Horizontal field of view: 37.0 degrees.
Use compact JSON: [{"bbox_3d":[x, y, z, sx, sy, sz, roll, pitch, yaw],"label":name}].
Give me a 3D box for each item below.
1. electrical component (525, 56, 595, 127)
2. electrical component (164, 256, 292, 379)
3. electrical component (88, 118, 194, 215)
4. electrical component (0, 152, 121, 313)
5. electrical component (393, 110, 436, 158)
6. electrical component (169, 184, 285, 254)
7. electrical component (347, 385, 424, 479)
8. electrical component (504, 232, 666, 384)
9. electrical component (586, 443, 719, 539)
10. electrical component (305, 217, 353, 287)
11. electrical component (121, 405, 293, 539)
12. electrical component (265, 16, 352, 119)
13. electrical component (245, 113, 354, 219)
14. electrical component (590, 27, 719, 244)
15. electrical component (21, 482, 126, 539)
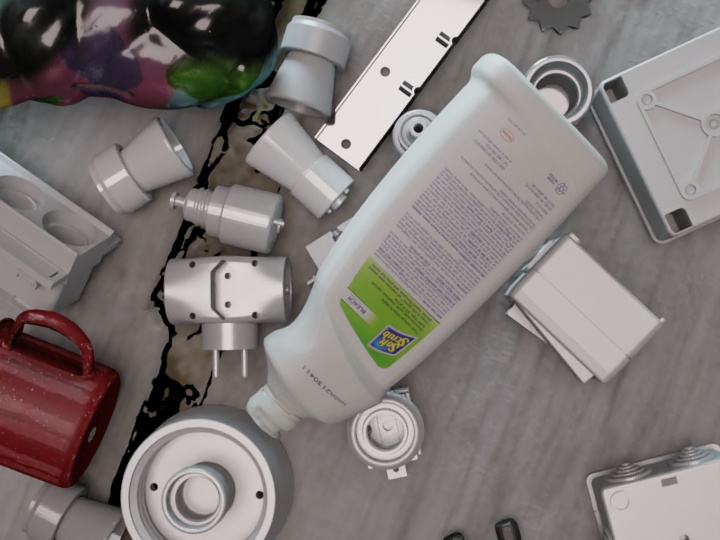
[{"bbox_3d":[0.123,-0.108,0.684,0.045,0.055,0.045,0,88,4],"label":"electrical component"},{"bbox_3d":[-0.085,0.031,0.699,0.077,0.043,0.079,-1,87,4],"label":"electrical component"},{"bbox_3d":[-0.144,-0.067,0.707,0.055,0.045,0.045,-31,86,3],"label":"electrical component"},{"bbox_3d":[-0.230,-0.028,0.699,0.121,0.078,0.063,34,119,5],"label":"electrical component"},{"bbox_3d":[0.038,-0.086,0.686,0.035,0.061,0.035,0,88,4],"label":"electrical component"},{"bbox_3d":[-0.086,-0.037,0.704,0.078,0.040,0.040,14,89,5],"label":"electrical component"},{"bbox_3d":[0.017,0.100,0.683,0.048,0.055,0.066,-12,87,3],"label":"electrical component"},{"bbox_3d":[0.131,0.022,0.675,0.096,0.062,0.061,44,91,5],"label":"electrical component"},{"bbox_3d":[0.198,0.163,0.671,0.100,0.048,0.099,-15,87,3],"label":"electrical component"},{"bbox_3d":[0.000,0.000,0.694,0.066,0.048,0.055,-32,78,2],"label":"electrical component"},{"bbox_3d":[-0.100,0.143,0.687,0.108,0.060,0.108,0,88,4],"label":"electrical component"},{"bbox_3d":[-0.033,-0.132,0.702,0.045,0.045,0.055,17,88,5],"label":"electrical component"},{"bbox_3d":[-0.037,-0.065,0.702,0.065,0.044,0.044,42,91,0],"label":"electrical component"},{"bbox_3d":[0.216,-0.087,0.677,0.109,0.056,0.108,-25,86,3],"label":"electrical component"},{"bbox_3d":[-0.185,0.164,0.700,0.055,0.045,0.045,26,90,5],"label":"electrical component"}]
